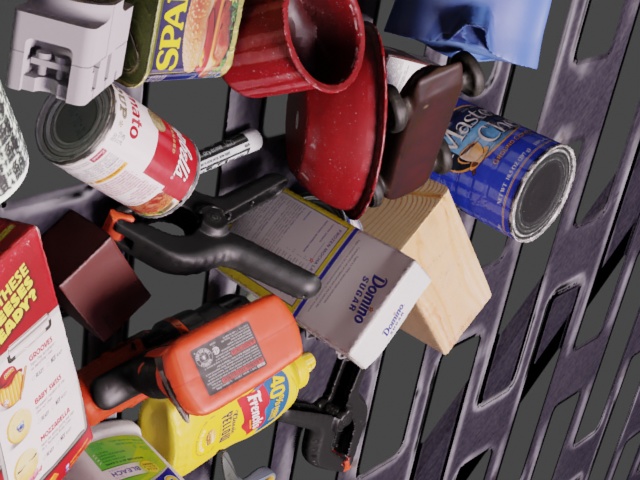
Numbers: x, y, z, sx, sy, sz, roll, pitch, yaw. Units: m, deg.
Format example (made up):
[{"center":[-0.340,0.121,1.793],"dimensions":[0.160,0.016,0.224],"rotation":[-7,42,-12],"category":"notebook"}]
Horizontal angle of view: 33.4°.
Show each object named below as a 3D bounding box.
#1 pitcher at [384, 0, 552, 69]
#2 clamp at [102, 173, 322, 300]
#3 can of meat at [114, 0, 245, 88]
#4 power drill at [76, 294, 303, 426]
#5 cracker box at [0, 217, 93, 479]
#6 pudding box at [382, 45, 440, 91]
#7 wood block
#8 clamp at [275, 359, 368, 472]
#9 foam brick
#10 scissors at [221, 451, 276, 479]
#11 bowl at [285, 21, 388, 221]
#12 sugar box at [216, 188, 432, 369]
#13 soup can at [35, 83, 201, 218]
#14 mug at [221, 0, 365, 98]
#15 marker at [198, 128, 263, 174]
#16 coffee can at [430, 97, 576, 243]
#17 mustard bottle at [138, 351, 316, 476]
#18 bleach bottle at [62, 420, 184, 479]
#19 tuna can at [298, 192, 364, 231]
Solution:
[{"center":[0.145,-0.271,0.892],"dimensions":[0.144,0.149,0.243],"rotation":[4,105,-43],"category":"pitcher"},{"center":[-0.079,0.001,0.822],"dimensions":[0.171,0.120,0.039],"rotation":[-7,140,-31],"category":"clamp"},{"center":[-0.100,-0.158,0.729],"dimensions":[0.083,0.058,0.102],"rotation":[-14,126,-49],"category":"can of meat"},{"center":[-0.092,0.086,0.823],"dimensions":[0.184,0.188,0.057],"rotation":[-30,97,-32],"category":"power drill"},{"center":[-0.240,0.112,0.711],"dimensions":[0.164,0.072,0.214],"rotation":[-55,151,-44],"category":"cracker box"},{"center":[0.066,-0.127,0.976],"dimensions":[0.113,0.039,0.090],"rotation":[2,115,-50],"category":"pudding box"},{"center":[0.094,0.019,1.076],"dimensions":[0.090,0.091,0.206],"rotation":[-50,144,-14],"category":"wood block"},{"center":[0.007,0.188,1.139],"dimensions":[0.164,0.036,0.210],"rotation":[-36,142,-35],"category":"clamp"},{"center":[-0.171,0.027,0.784],"dimensions":[0.053,0.051,0.078],"rotation":[-45,143,-18],"category":"foam brick"},{"center":[-0.073,0.235,1.062],"dimensions":[0.096,0.016,0.202],"rotation":[-41,156,-36],"category":"scissors"},{"center":[0.007,-0.097,0.860],"dimensions":[0.055,0.162,0.162],"rotation":[2,120,-12],"category":"bowl"},{"center":[-0.005,0.024,0.878],"dimensions":[0.093,0.176,0.048],"rotation":[-53,146,-7],"category":"sugar box"},{"center":[-0.139,-0.064,0.740],"dimensions":[0.068,0.069,0.102],"rotation":[-57,145,-2],"category":"soup can"},{"center":[-0.027,-0.161,0.783],"dimensions":[0.093,0.082,0.117],"rotation":[0,88,-51],"category":"mug"},{"center":[-0.092,-0.062,0.835],"dimensions":[0.120,0.020,0.020],"rotation":[-29,136,-43],"category":"marker"},{"center":[0.163,-0.072,1.047],"dimensions":[0.102,0.140,0.103],"rotation":[-31,137,-34],"category":"coffee can"},{"center":[-0.077,0.146,0.986],"dimensions":[0.191,0.058,0.096],"rotation":[-23,134,-41],"category":"mustard bottle"},{"center":[-0.114,0.236,0.837],"dimensions":[0.102,0.251,0.068],"rotation":[1,114,-52],"category":"bleach bottle"},{"center":[-0.006,0.001,0.940],"dimensions":[0.086,0.086,0.033],"rotation":[-57,145,-3],"category":"tuna can"}]
